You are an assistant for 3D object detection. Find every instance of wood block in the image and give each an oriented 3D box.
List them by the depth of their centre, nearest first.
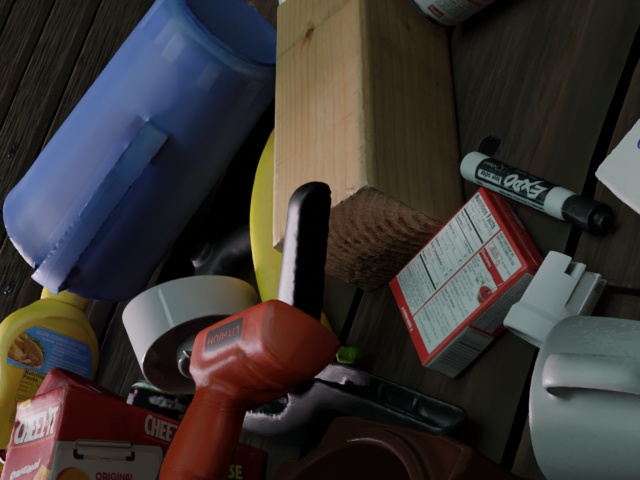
[{"bbox_3d":[0.029,-0.084,0.715,0.091,0.090,0.206,-31,46,39],"label":"wood block"}]

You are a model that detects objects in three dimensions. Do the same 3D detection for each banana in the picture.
[{"bbox_3d":[-0.017,0.014,0.742,0.070,0.037,0.198,-35,57,27],"label":"banana"}]

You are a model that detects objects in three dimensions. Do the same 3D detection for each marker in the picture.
[{"bbox_3d":[0.124,-0.028,0.618,0.121,0.020,0.020,33,95,55],"label":"marker"}]

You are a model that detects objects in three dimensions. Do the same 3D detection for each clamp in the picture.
[{"bbox_3d":[-0.003,0.082,0.659,0.164,0.036,0.210,56,141,14],"label":"clamp"},{"bbox_3d":[-0.083,0.003,0.850,0.172,0.039,0.120,-44,32,15],"label":"clamp"}]

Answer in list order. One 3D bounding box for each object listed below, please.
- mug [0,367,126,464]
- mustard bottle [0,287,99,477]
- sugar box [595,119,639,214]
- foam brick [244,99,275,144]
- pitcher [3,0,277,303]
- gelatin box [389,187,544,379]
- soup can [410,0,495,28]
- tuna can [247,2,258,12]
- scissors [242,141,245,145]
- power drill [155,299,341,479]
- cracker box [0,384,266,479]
[{"bbox_3d":[-0.198,0.156,0.867,0.081,0.093,0.117,-62,0,-7],"label":"mug"},{"bbox_3d":[-0.245,0.116,0.933,0.058,0.096,0.191,-4,65,53],"label":"mustard bottle"},{"bbox_3d":[0.210,-0.016,0.480,0.093,0.048,0.176,-52,33,15],"label":"sugar box"},{"bbox_3d":[-0.055,-0.119,0.876,0.078,0.052,0.051,-25,50,42],"label":"foam brick"},{"bbox_3d":[-0.132,-0.070,0.809,0.243,0.144,0.149,-49,54,28],"label":"pitcher"},{"bbox_3d":[0.087,0.025,0.623,0.089,0.030,0.073,-47,37,23],"label":"gelatin box"},{"bbox_3d":[0.108,-0.194,0.704,0.102,0.068,0.068,-30,47,40],"label":"soup can"},{"bbox_3d":[-0.085,-0.168,0.923,0.086,0.034,0.086,-32,2,1],"label":"tuna can"},{"bbox_3d":[-0.118,-0.035,0.913,0.202,0.016,0.096,-1,74,62],"label":"scissors"},{"bbox_3d":[-0.054,0.125,0.563,0.185,0.057,0.187,-25,33,52],"label":"power drill"},{"bbox_3d":[-0.125,0.217,0.657,0.072,0.164,0.213,-21,53,41],"label":"cracker box"}]
